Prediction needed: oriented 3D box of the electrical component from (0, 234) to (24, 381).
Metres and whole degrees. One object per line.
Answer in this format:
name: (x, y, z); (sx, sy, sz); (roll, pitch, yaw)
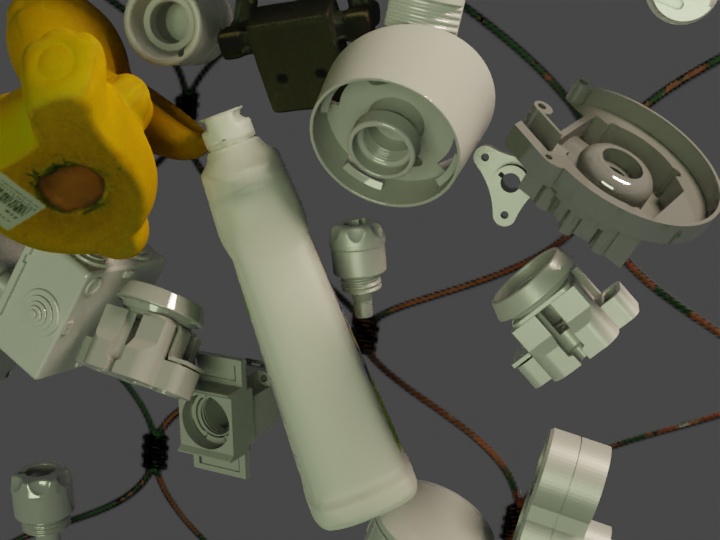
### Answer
electrical component: (-0.256, 0.027, 0.722); (0.057, 0.078, 0.113); (35, 110, 6)

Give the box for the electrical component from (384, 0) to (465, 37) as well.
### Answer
electrical component: (0.041, -0.166, 0.615); (0.043, 0.043, 0.081); (16, 108, 9)

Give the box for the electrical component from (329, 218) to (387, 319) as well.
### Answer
electrical component: (0.000, 0.000, 0.674); (0.035, 0.035, 0.061); (-1, 107, 14)

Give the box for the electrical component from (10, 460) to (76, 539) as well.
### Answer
electrical component: (-0.226, 0.171, 0.771); (0.043, 0.043, 0.062); (2, 106, 14)

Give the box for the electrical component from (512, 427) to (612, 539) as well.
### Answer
electrical component: (0.135, 0.173, 0.676); (0.074, 0.052, 0.138); (18, 108, 9)

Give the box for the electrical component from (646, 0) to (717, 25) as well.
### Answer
electrical component: (0.176, -0.153, 0.583); (0.040, 0.046, 0.040); (4, 105, 13)

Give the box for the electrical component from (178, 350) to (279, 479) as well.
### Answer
electrical component: (-0.085, 0.090, 0.703); (0.042, 0.064, 0.081); (7, 107, 26)

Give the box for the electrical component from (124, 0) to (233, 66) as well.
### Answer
electrical component: (-0.111, -0.151, 0.655); (0.055, 0.047, 0.055); (4, 105, 13)

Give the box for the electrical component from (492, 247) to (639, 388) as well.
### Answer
electrical component: (0.116, 0.024, 0.640); (0.078, 0.058, 0.057); (-40, 95, 20)

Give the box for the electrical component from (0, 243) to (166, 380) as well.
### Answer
electrical component: (-0.180, 0.018, 0.691); (0.048, 0.100, 0.099); (37, 110, 16)

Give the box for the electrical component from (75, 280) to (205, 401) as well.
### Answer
electrical component: (-0.130, 0.042, 0.664); (0.078, 0.058, 0.057); (13, 76, 26)

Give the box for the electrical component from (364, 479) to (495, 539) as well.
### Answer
electrical component: (0.041, 0.176, 0.687); (0.080, 0.080, 0.051); (25, 114, 7)

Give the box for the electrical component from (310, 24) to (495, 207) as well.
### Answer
electrical component: (0.023, -0.087, 0.623); (0.099, 0.064, 0.099); (13, 136, 13)
